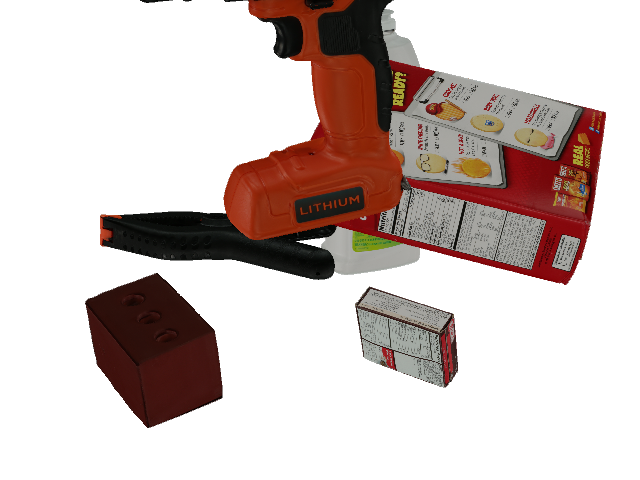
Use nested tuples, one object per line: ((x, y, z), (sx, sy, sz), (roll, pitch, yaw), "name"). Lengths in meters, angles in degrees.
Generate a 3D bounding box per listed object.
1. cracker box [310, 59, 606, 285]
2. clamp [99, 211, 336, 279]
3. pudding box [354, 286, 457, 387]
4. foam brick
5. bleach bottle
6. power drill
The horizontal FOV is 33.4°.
((0.107, -0.060, 0.840), (0.214, 0.072, 0.164), (14, 39, 9), "cracker box")
((-0.082, -0.001, 0.901), (0.210, 0.036, 0.164), (2, 13, -6), "clamp")
((0.098, 0.109, 1.210), (0.114, 0.090, 0.039), (16, 45, 28), "pudding box")
((-0.102, 0.066, 0.653), (0.052, 0.051, 0.078), (-21, 38, -28), "foam brick")
((0.049, -0.096, 1.039), (0.102, 0.251, 0.068), (-9, 24, -17), "bleach bottle")
((-0.017, -0.094, 0.574), (0.184, 0.188, 0.057), (-12, 38, -18), "power drill")
